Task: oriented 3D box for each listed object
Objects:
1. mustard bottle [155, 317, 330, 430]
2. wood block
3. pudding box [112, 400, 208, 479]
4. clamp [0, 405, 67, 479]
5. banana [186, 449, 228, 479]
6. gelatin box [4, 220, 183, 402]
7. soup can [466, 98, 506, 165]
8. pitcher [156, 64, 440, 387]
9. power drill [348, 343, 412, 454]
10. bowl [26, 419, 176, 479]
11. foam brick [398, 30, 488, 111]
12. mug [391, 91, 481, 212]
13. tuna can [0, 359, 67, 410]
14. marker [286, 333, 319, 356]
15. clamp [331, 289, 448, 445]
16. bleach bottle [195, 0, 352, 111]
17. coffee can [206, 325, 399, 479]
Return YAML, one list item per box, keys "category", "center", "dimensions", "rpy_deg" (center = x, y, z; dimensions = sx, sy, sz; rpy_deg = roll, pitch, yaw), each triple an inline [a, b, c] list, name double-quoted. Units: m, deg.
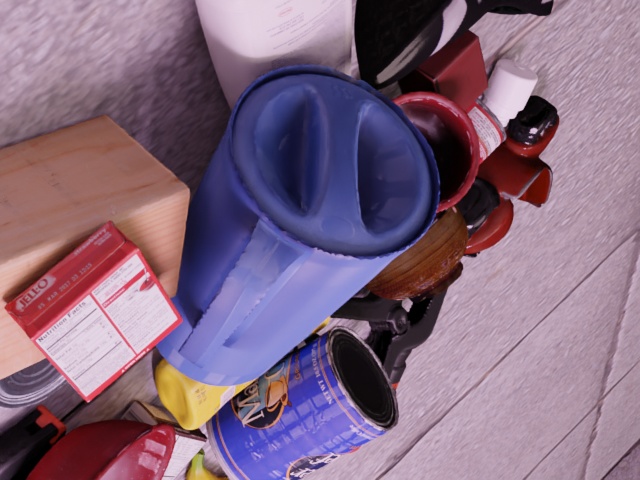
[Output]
- category: "mustard bottle"
  center: [-0.049, 0.078, 0.901]
  dimensions: [0.191, 0.058, 0.096]
  rpy_deg: [-36, 161, -25]
- category: "wood block"
  center: [-0.184, 0.015, 0.597]
  dimensions: [0.205, 0.090, 0.091]
  rpy_deg: [-25, 143, -38]
- category: "pudding box"
  center: [-0.160, 0.195, 0.910]
  dimensions: [0.113, 0.039, 0.090]
  rpy_deg: [-48, 153, 2]
- category: "clamp"
  center: [-0.246, 0.201, 0.793]
  dimensions: [0.171, 0.039, 0.120]
  rpy_deg: [-47, 163, -9]
- category: "banana"
  center: [-0.082, 0.249, 1.090]
  dimensions: [0.070, 0.037, 0.197]
  rpy_deg: [-54, 152, 7]
- category: "gelatin box"
  center: [-0.122, 0.040, 0.588]
  dimensions: [0.073, 0.030, 0.089]
  rpy_deg: [-41, 150, -14]
- category: "soup can"
  center: [0.102, -0.075, 0.924]
  dimensions: [0.102, 0.069, 0.068]
  rpy_deg: [-46, 152, -6]
- category: "pitcher"
  center: [-0.039, 0.013, 0.699]
  dimensions: [0.149, 0.145, 0.243]
  rpy_deg: [-5, 154, -28]
- category: "power drill"
  center: [0.016, 0.161, 1.103]
  dimensions: [0.187, 0.057, 0.185]
  rpy_deg: [-8, 129, -51]
- category: "bowl"
  center: [-0.179, 0.191, 0.798]
  dimensions: [0.162, 0.055, 0.162]
  rpy_deg: [-52, 164, -21]
- category: "foam brick"
  center: [0.095, -0.138, 0.853]
  dimensions: [0.051, 0.053, 0.078]
  rpy_deg: [-46, 154, -7]
- category: "mug"
  center: [0.056, -0.069, 0.837]
  dimensions: [0.117, 0.081, 0.093]
  rpy_deg: [7, 91, -13]
- category: "tuna can"
  center: [-0.194, 0.070, 0.710]
  dimensions: [0.086, 0.034, 0.086]
  rpy_deg: [-36, 149, -26]
- category: "marker"
  center: [-0.039, 0.106, 0.995]
  dimensions: [0.120, 0.020, 0.020]
  rpy_deg: [-10, 133, -51]
- category: "clamp"
  center: [0.060, 0.075, 1.049]
  dimensions: [0.209, 0.036, 0.164]
  rpy_deg: [-47, 124, -33]
- category: "bleach bottle"
  center: [-0.026, -0.106, 0.708]
  dimensions: [0.102, 0.068, 0.251]
  rpy_deg: [-35, 152, -18]
- category: "coffee can"
  center: [-0.016, 0.153, 0.947]
  dimensions: [0.140, 0.103, 0.102]
  rpy_deg: [-33, 158, 21]
